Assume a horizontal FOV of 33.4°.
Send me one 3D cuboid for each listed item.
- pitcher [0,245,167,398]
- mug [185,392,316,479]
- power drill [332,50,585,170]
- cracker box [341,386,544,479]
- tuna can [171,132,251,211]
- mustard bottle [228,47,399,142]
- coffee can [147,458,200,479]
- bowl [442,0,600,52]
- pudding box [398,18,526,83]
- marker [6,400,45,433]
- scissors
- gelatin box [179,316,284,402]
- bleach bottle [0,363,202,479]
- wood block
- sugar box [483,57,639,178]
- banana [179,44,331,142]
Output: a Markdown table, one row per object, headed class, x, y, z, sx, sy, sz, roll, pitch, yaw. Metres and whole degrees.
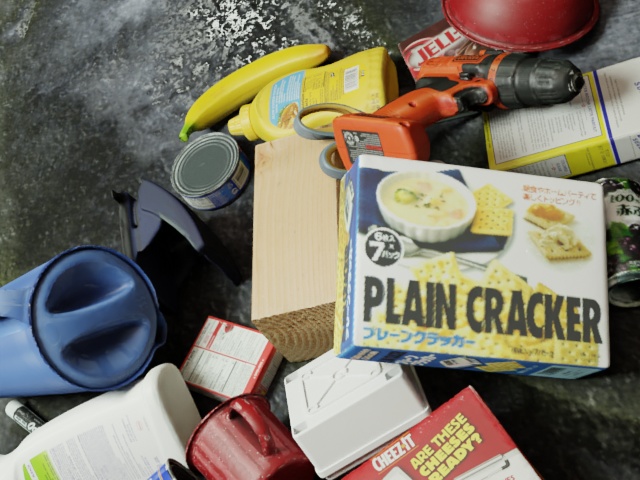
| class | x | y | z | sx | sy | sz | roll | pitch | yaw |
| --- | --- | --- | --- | --- | --- | --- | --- | --- | --- |
| pitcher | -0.279 | 0.089 | 1.041 | 0.243 | 0.149 | 0.144 | -18 | 21 | 49 |
| mug | -0.057 | 0.185 | 0.924 | 0.093 | 0.117 | 0.082 | -27 | 49 | -29 |
| power drill | 0.119 | -0.118 | 0.966 | 0.187 | 0.057 | 0.185 | -31 | 25 | -33 |
| cracker box | 0.116 | 0.245 | 0.815 | 0.164 | 0.072 | 0.214 | -36 | 48 | 1 |
| tuna can | -0.121 | -0.075 | 1.184 | 0.086 | 0.033 | 0.086 | -14 | 53 | 20 |
| mustard bottle | -0.012 | -0.144 | 1.155 | 0.192 | 0.058 | 0.096 | -12 | 55 | 21 |
| coffee can | -0.148 | 0.273 | 0.917 | 0.140 | 0.102 | 0.103 | -43 | 49 | -4 |
| bowl | 0.205 | -0.260 | 1.082 | 0.162 | 0.055 | 0.162 | -2 | 48 | 2 |
| pudding box | 0.147 | -0.195 | 1.116 | 0.113 | 0.039 | 0.090 | -27 | 48 | 9 |
| marker | -0.283 | 0.198 | 1.096 | 0.121 | 0.020 | 0.020 | 25 | 73 | 38 |
| scissors | 0.074 | -0.098 | 1.040 | 0.201 | 0.016 | 0.096 | 1 | 57 | -15 |
| gelatin box | -0.086 | 0.120 | 1.034 | 0.089 | 0.030 | 0.073 | 13 | 66 | 31 |
| bleach bottle | -0.236 | 0.205 | 1.018 | 0.251 | 0.102 | 0.068 | -21 | 7 | 16 |
| wood block | -0.007 | 0.002 | 1.034 | 0.091 | 0.090 | 0.206 | -15 | 52 | 19 |
| sugar box | 0.245 | -0.108 | 1.002 | 0.176 | 0.048 | 0.093 | -13 | 51 | 17 |
| banana | -0.079 | -0.173 | 1.222 | 0.198 | 0.037 | 0.070 | -33 | 40 | 0 |
